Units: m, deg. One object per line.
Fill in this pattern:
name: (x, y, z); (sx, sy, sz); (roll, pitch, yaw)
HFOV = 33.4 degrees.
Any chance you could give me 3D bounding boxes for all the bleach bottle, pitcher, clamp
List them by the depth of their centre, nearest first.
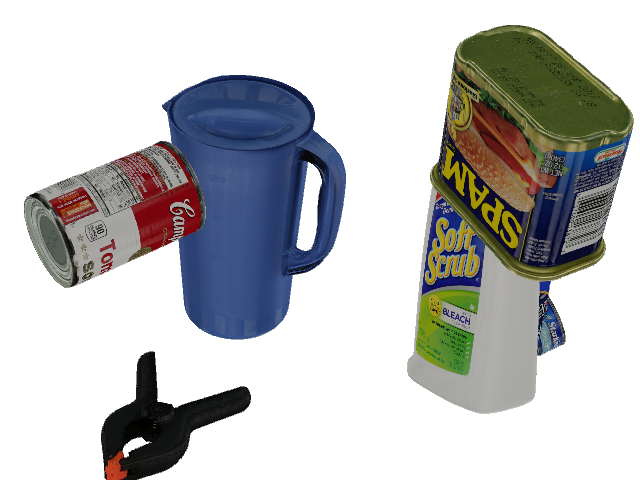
bleach bottle: (0.112, -0.010, 0.762); (0.068, 0.251, 0.103); (-9, 17, -29)
clamp: (-0.157, 0.162, 0.995); (0.120, 0.039, 0.171); (18, 29, 25)
pitcher: (-0.069, -0.022, 1.020); (0.144, 0.243, 0.149); (-8, 39, -16)

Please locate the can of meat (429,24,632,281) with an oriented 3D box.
can of meat: (0.102, -0.045, 0.526); (0.057, 0.084, 0.102); (-18, 47, -21)

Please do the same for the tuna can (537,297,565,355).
tuna can: (0.235, 0.084, 1.184); (0.033, 0.086, 0.086); (-25, 2, -5)

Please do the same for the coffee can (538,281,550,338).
coffee can: (0.154, 0.063, 0.978); (0.103, 0.140, 0.103); (5, 23, -2)

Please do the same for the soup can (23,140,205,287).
soup can: (-0.138, -0.018, 0.716); (0.102, 0.068, 0.069); (-26, 14, -30)
